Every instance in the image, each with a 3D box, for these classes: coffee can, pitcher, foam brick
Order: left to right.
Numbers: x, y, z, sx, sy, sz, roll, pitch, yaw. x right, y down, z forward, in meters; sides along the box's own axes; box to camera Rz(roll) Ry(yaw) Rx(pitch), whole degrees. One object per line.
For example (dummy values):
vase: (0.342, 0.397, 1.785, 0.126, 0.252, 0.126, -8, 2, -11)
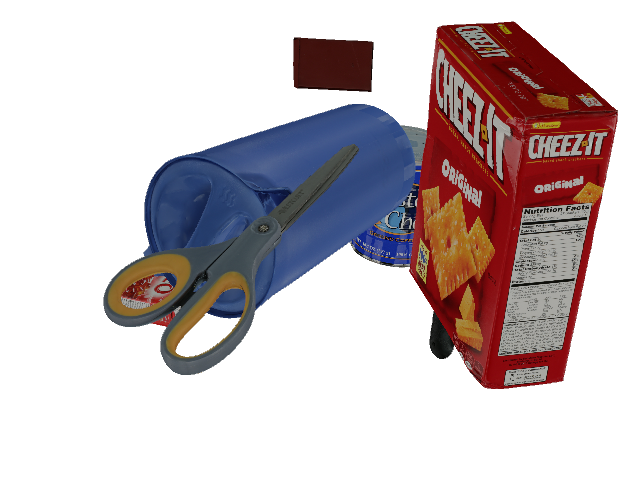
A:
pitcher: (-0.030, -0.035, 0.914, 0.149, 0.145, 0.242, 27, 33, 26)
foam brick: (0.012, -0.180, 1.092, 0.078, 0.051, 0.053, 2, 11, -6)
coffee can: (0.095, -0.054, 1.274, 0.102, 0.140, 0.103, 6, 28, -3)

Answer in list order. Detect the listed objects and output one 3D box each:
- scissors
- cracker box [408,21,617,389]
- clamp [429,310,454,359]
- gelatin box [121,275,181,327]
scissors: (-0.054, -0.002, 0.632, 0.096, 0.016, 0.201, 12, 46, 17)
cracker box: (0.126, -0.027, 0.764, 0.072, 0.214, 0.164, -6, 32, -14)
clamp: (0.130, 0.028, 1.029, 0.039, 0.171, 0.120, -15, 9, 44)
gelatin box: (-0.155, 0.049, 1.072, 0.073, 0.030, 0.089, 10, 30, 24)
